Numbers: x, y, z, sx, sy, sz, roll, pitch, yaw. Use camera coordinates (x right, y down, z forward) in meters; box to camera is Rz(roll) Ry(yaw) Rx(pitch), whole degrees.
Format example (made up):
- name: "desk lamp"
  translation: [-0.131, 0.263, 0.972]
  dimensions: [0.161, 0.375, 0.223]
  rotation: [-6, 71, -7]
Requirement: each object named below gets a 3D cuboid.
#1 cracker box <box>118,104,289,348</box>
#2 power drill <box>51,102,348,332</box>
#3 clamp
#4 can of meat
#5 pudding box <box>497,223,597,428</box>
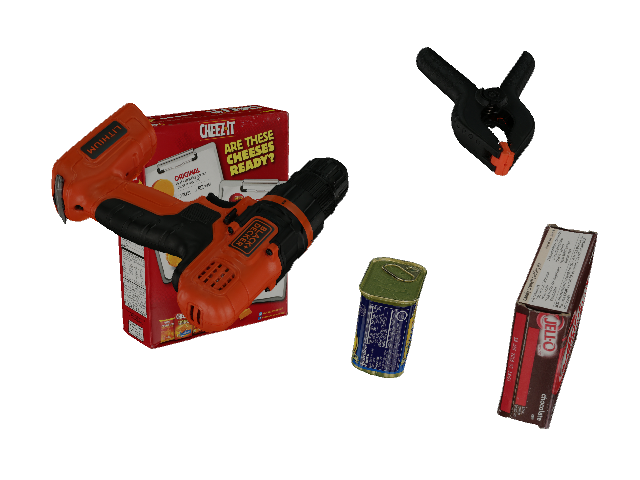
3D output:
- name: "cracker box"
  translation: [-0.114, -0.018, 1.046]
  dimensions: [0.163, 0.214, 0.072]
  rotation: [-12, 20, -36]
- name: "power drill"
  translation: [-0.093, -0.034, 0.809]
  dimensions: [0.188, 0.057, 0.184]
  rotation: [28, 50, 19]
- name: "clamp"
  translation: [0.151, -0.133, 1.029]
  dimensions: [0.120, 0.039, 0.171]
  rotation: [3, 44, 3]
- name: "can of meat"
  translation: [0.065, 0.074, 1.038]
  dimensions: [0.057, 0.084, 0.102]
  rotation: [11, 21, 8]
- name: "pudding box"
  translation: [0.150, 0.054, 0.704]
  dimensions: [0.039, 0.090, 0.113]
  rotation: [13, 32, 15]
